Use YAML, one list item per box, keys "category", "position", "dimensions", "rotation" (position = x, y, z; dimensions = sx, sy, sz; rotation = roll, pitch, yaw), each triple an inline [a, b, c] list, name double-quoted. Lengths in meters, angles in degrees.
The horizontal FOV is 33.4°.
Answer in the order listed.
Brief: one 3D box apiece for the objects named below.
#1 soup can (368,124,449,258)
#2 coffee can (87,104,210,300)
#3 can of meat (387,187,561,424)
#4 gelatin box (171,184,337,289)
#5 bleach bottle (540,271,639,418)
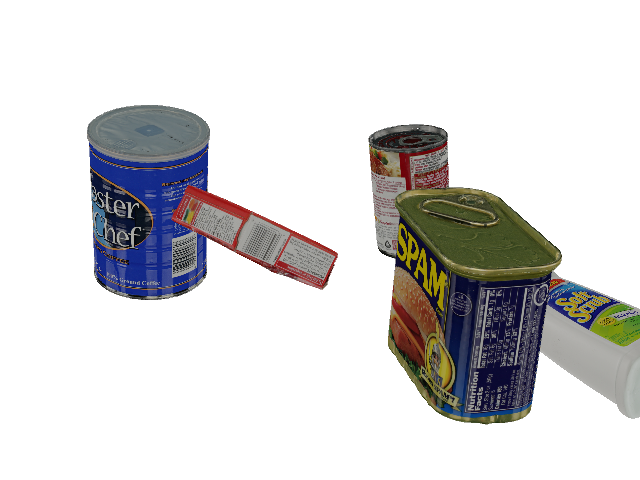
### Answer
- category: "soup can"
  position: [0.079, -0.042, 0.927]
  dimensions: [0.068, 0.102, 0.068]
  rotation: [-5, 23, 2]
- category: "coffee can"
  position: [-0.149, -0.034, 0.932]
  dimensions: [0.103, 0.140, 0.103]
  rotation: [3, 30, -2]
- category: "can of meat"
  position: [0.071, 0.030, 0.528]
  dimensions: [0.057, 0.084, 0.102]
  rotation: [-3, 24, -15]
- category: "gelatin box"
  position: [-0.043, -0.002, 0.711]
  dimensions: [0.089, 0.030, 0.073]
  rotation: [26, -1, -44]
- category: "bleach bottle"
  position: [0.242, 0.082, 1.041]
  dimensions: [0.102, 0.068, 0.251]
  rotation: [-17, 26, -28]
